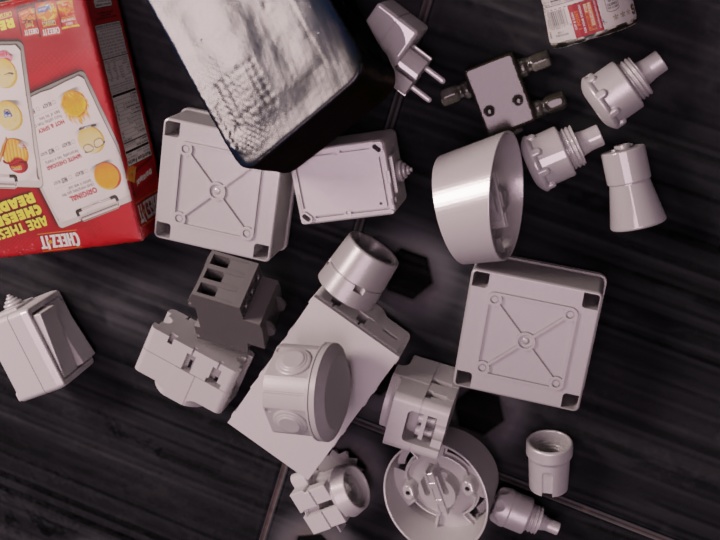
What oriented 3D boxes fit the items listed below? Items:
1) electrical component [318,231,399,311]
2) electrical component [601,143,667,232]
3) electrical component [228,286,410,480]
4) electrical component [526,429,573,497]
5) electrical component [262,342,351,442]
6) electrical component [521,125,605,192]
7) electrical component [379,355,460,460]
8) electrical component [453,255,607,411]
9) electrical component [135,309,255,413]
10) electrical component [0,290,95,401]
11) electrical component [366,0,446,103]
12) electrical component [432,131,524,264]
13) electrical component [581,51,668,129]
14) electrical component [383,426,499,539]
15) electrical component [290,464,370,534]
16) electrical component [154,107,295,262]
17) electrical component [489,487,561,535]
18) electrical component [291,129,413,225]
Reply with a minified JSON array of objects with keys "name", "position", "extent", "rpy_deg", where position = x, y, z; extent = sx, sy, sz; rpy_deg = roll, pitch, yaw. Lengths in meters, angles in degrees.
[{"name":"electrical component","position":[0.000,0.000,0.914],"extent":[0.055,0.055,0.047],"rpy_deg":[34,109,2]},{"name":"electrical component","position":[0.212,-0.067,0.845],"extent":[0.044,0.044,0.065],"rpy_deg":[-12,100,18]},{"name":"electrical component","position":[-0.035,0.094,0.948],"extent":[0.089,0.061,0.150],"rpy_deg":[35,112,1]},{"name":"electrical component","position":[0.164,0.168,0.934],"extent":[0.040,0.040,0.046],"rpy_deg":[3,114,13]},{"name":"electrical component","position":[-0.042,0.098,0.874],"extent":[0.051,0.080,0.080],"rpy_deg":[3,108,19]},{"name":"electrical component","position":[0.161,-0.094,0.848],"extent":[0.062,0.048,0.048],"rpy_deg":[-24,100,12]},{"name":"electrical component","position":[0.051,0.114,0.918],"extent":[0.056,0.089,0.050],"rpy_deg":[16,111,8]},{"name":"electrical component","position":[0.140,0.049,0.892],"extent":[0.109,0.056,0.108],"rpy_deg":[11,110,11]},{"name":"electrical component","position":[-0.152,0.086,0.982],"extent":[0.089,0.050,0.055],"rpy_deg":[28,112,4]},{"name":"electrical component","position":[-0.300,0.063,1.006],"extent":[0.061,0.061,0.096],"rpy_deg":[-20,102,19]},{"name":"electrical component","position":[0.032,-0.165,0.855],"extent":[0.077,0.047,0.065],"rpy_deg":[37,113,0]},{"name":"electrical component","position":[0.098,-0.054,0.849],"extent":[0.064,0.099,0.099],"rpy_deg":[-12,104,24]},{"name":"electrical component","position":[0.204,-0.142,0.821],"extent":[0.062,0.048,0.048],"rpy_deg":[-35,96,14]},{"name":"electrical component","position":[0.072,0.190,0.947],"extent":[0.099,0.064,0.099],"rpy_deg":[10,118,21]},{"name":"electrical component","position":[-0.025,0.206,0.983],"extent":[0.055,0.048,0.066],"rpy_deg":[-26,100,28]},{"name":"electrical component","position":[-0.113,-0.073,0.917],"extent":[0.109,0.056,0.108],"rpy_deg":[13,110,10]},{"name":"electrical component","position":[0.148,0.218,0.957],"extent":[0.061,0.035,0.035],"rpy_deg":[22,111,5]},{"name":"electrical component","position":[-0.002,-0.079,0.884],"extent":[0.096,0.061,0.061],"rpy_deg":[-6,106,16]}]
